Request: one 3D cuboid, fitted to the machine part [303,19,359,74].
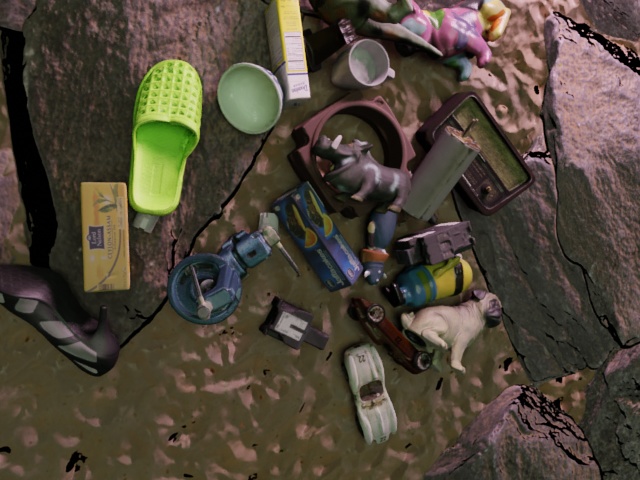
[{"bbox_3d":[0.005,-0.345,0.949,0.039,0.139,0.084,-12,93,-46],"label":"machine part"}]

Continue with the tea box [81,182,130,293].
[{"bbox_3d":[-0.343,-0.006,0.863,0.068,0.098,0.169,-3,91,-19],"label":"tea box"}]

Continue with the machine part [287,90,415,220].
[{"bbox_3d":[0.060,-0.156,0.996,0.201,0.087,0.201,-36,104,-14],"label":"machine part"}]

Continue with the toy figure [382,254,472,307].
[{"bbox_3d":[0.215,0.085,1.058,0.180,0.082,0.089,-23,110,-20],"label":"toy figure"}]

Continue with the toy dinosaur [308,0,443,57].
[{"bbox_3d":[0.036,-0.450,0.939,0.404,0.192,0.131,56,38,-16],"label":"toy dinosaur"}]

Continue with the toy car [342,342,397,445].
[{"bbox_3d":[0.097,0.298,1.038,0.073,0.056,0.201,-17,96,-17],"label":"toy car"}]

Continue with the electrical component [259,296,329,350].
[{"bbox_3d":[-0.044,0.160,0.992,0.119,0.048,0.075,25,85,-18],"label":"electrical component"}]

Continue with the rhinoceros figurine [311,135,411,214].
[{"bbox_3d":[0.072,-0.113,0.918,0.190,0.073,0.112,23,86,-18],"label":"rhinoceros figurine"}]

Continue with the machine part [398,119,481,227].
[{"bbox_3d":[0.219,-0.121,1.003,0.079,0.079,0.243,22,118,-18],"label":"machine part"}]

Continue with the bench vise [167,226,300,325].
[{"bbox_3d":[-0.154,0.064,0.864,0.224,0.241,0.128,-23,103,0],"label":"bench vise"}]

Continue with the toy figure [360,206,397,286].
[{"bbox_3d":[0.111,0.010,1.033,0.064,0.058,0.154,13,92,-13],"label":"toy figure"}]

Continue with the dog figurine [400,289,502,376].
[{"bbox_3d":[0.264,0.149,1.073,0.172,0.121,0.190,49,66,-24],"label":"dog figurine"}]

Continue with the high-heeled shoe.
[{"bbox_3d":[-0.442,0.132,0.867,0.249,0.086,0.145,19,117,0],"label":"high-heeled shoe"}]

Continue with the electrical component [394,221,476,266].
[{"bbox_3d":[0.212,0.010,1.035,0.134,0.115,0.058,-20,93,-16],"label":"electrical component"}]

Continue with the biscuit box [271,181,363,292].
[{"bbox_3d":[-0.002,-0.003,0.979,0.202,0.063,0.059,55,42,-13],"label":"biscuit box"}]

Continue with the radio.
[{"bbox_3d":[0.305,-0.167,1.067,0.131,0.073,0.229,-40,103,4],"label":"radio"}]

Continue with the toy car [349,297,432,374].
[{"bbox_3d":[0.129,0.185,1.027,0.202,0.089,0.053,45,75,-16],"label":"toy car"}]

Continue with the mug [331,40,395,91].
[{"bbox_3d":[0.075,-0.311,0.983,0.109,0.107,0.080,2,94,-27],"label":"mug"}]

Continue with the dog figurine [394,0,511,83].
[{"bbox_3d":[0.235,-0.417,1.035,0.219,0.108,0.191,27,84,-14],"label":"dog figurine"}]
